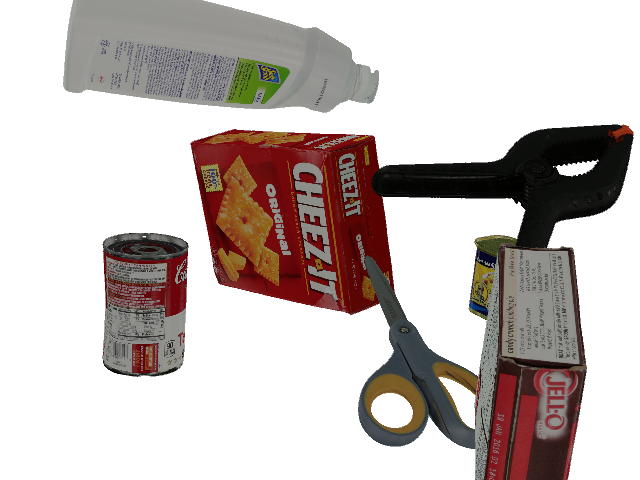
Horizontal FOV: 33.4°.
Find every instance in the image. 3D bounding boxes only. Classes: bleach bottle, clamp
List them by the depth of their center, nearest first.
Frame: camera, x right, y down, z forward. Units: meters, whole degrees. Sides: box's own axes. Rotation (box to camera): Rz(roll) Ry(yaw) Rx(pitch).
[{"bbox_3d":[0.167,-0.034,0.814,0.209,0.036,0.165,-20,46,-20],"label":"clamp"},{"bbox_3d":[-0.078,-0.146,0.874,0.250,0.068,0.103,10,-29,-11],"label":"bleach bottle"}]

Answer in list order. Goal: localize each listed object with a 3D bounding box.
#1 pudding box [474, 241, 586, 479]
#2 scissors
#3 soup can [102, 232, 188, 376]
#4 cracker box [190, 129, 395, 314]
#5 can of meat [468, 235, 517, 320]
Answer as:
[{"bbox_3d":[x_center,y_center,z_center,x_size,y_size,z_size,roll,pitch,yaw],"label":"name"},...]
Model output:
[{"bbox_3d":[0.090,0.063,0.467,0.039,0.090,0.113,6,25,5],"label":"pudding box"},{"bbox_3d":[0.042,0.072,0.708,0.096,0.016,0.202,-13,36,-25],"label":"scissors"},{"bbox_3d":[-0.142,0.051,0.862,0.068,0.102,0.068,4,15,-1],"label":"soup can"},{"bbox_3d":[-0.032,-0.024,1.079,0.071,0.164,0.214,-22,21,-38],"label":"cracker box"},{"bbox_3d":[0.214,0.050,1.185,0.057,0.084,0.102,-9,23,-36],"label":"can of meat"}]
